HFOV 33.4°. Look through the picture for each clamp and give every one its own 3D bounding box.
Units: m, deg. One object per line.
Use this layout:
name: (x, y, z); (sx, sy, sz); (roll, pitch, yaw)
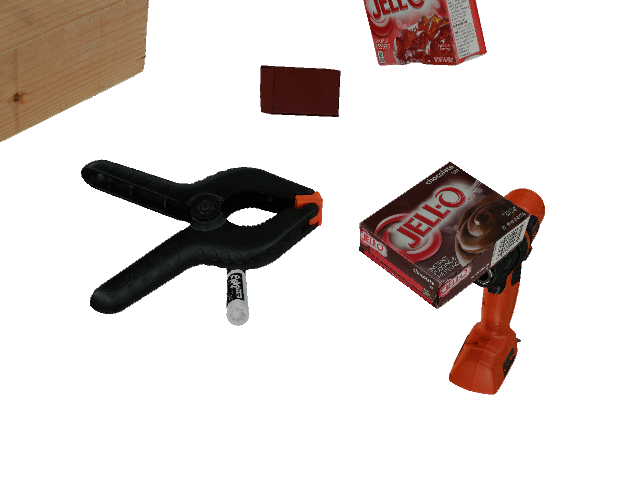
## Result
clamp: (-0.087, -0.020, 0.746); (0.171, 0.120, 0.039); (-14, -25, -13)

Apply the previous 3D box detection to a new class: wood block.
wood block: (-0.250, -0.164, 0.912); (0.090, 0.091, 0.205); (30, 42, 21)

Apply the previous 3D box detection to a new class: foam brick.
foam brick: (-0.023, -0.162, 1.163); (0.078, 0.051, 0.053); (0, 11, -18)

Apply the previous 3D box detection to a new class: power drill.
power drill: (0.175, 0.057, 1.069); (0.057, 0.188, 0.184); (17, 29, 18)

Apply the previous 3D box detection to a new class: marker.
marker: (-0.075, 0.043, 0.956); (0.020, 0.020, 0.121); (0, 19, -5)

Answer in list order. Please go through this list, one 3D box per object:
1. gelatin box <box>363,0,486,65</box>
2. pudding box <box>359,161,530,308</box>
gelatin box: (0.063, -0.153, 0.698); (0.030, 0.073, 0.089); (-25, 21, -27)
pudding box: (0.101, -0.006, 0.873); (0.113, 0.039, 0.090); (-33, 55, -30)
